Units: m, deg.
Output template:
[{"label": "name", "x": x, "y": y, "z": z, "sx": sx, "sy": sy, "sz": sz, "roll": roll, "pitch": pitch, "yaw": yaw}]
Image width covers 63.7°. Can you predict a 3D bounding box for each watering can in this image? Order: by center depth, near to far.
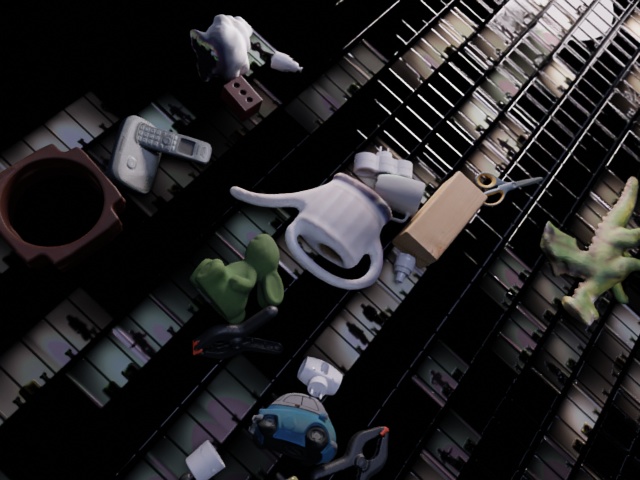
[{"label": "watering can", "x": 0.003, "y": -0.054, "z": 1.072, "sx": 0.348, "sy": 0.102, "sz": 0.228, "roll": 40, "pitch": 65, "yaw": 1}]

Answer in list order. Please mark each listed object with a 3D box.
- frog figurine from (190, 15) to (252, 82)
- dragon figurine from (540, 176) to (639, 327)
[{"label": "frog figurine", "x": -0.196, "y": -0.433, "z": 1.148, "sx": 0.162, "sy": 0.123, "sz": 0.135, "roll": -40, "pitch": 120, "yaw": -32}, {"label": "dragon figurine", "x": 0.655, "y": 0.012, "z": 1.236, "sx": 0.243, "sy": 0.120, "sz": 0.418, "roll": 12, "pitch": 68, "yaw": -3}]
